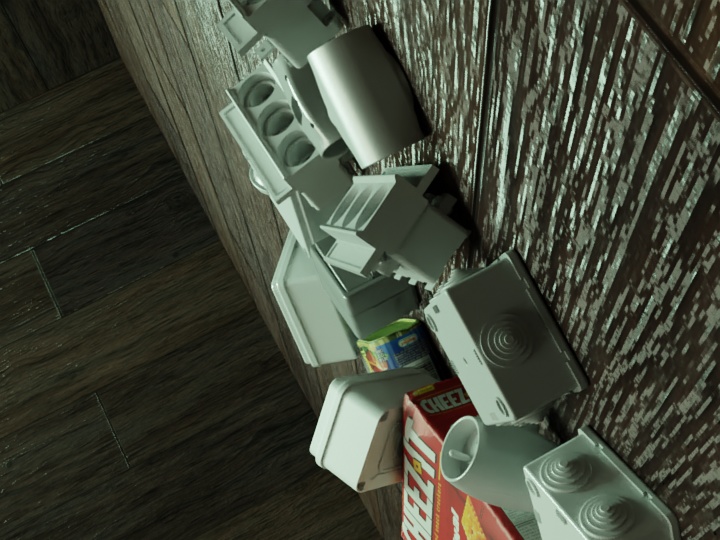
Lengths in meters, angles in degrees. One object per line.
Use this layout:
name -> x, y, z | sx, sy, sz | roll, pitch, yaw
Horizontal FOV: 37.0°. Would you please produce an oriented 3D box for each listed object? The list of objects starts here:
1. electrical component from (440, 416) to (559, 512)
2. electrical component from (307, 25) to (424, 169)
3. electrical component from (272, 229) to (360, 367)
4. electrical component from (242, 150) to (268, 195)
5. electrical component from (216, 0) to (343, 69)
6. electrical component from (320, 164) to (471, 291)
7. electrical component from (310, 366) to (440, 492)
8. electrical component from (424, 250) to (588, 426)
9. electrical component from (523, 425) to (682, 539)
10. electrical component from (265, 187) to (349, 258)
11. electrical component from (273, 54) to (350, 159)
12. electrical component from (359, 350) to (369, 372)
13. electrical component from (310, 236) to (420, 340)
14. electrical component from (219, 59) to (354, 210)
electrical component -> 0.098, 0.111, 0.702 | 0.043, 0.077, 0.079 | -37, 36, 51
electrical component -> 0.001, -0.106, 0.677 | 0.077, 0.044, 0.079 | 64, 171, -5
electrical component -> -0.035, 0.020, 1.069 | 0.108, 0.056, 0.108 | -77, -29, -53
electrical component -> -0.089, -0.114, 1.117 | 0.078, 0.058, 0.057 | 57, 166, 33
electrical component -> -0.049, -0.169, 0.699 | 0.064, 0.081, 0.042 | 39, -169, -46
electrical component -> 0.022, -0.026, 0.705 | 0.063, 0.078, 0.121 | 35, 177, -13
electrical component -> 0.022, 0.127, 0.878 | 0.057, 0.113, 0.078 | 31, 111, 37
electrical component -> 0.082, 0.044, 0.638 | 0.099, 0.048, 0.099 | 62, 171, 7
electrical component -> 0.141, 0.154, 0.623 | 0.099, 0.048, 0.099 | 49, 162, 53
electrical component -> -0.053, -0.085, 0.994 | 0.108, 0.056, 0.108 | 56, 169, 37
electrical component -> -0.028, -0.121, 0.798 | 0.077, 0.043, 0.079 | 61, 171, 9
electrical component -> 0.033, 0.103, 1.085 | 0.083, 0.047, 0.075 | 68, 170, -27
electrical component -> 0.000, 0.000, 0.928 | 0.096, 0.062, 0.061 | 54, 167, 45
electrical component -> -0.056, -0.111, 0.896 | 0.121, 0.079, 0.063 | 56, -174, 37
